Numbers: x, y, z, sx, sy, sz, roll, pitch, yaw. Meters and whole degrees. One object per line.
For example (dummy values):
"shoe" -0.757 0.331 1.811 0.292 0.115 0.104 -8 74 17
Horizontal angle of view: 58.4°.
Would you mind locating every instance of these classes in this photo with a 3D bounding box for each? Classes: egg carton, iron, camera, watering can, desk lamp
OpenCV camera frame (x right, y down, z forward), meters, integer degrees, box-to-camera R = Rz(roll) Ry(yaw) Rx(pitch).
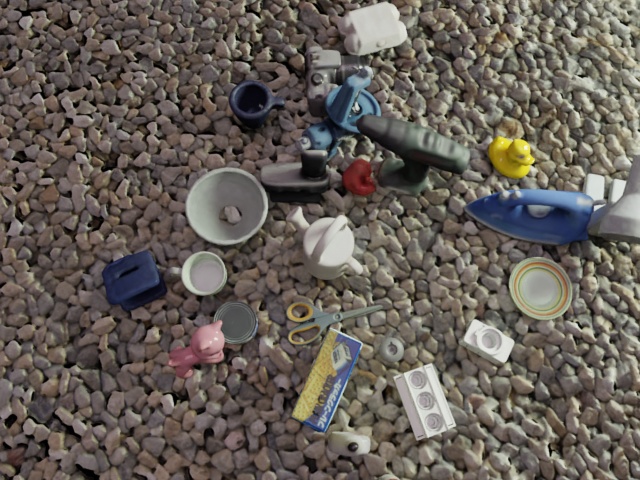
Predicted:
"egg carton" 0.120 -0.482 1.319 0.150 0.069 0.107 -19 75 -7
"iron" 0.438 -0.069 1.173 0.258 0.141 0.119 6 74 0
"camera" 0.035 -0.362 1.265 0.137 0.101 0.143 -4 74 -3
"watering can" 0.009 0.006 1.109 0.172 0.194 0.101 17 74 3
"desk lamp" 0.606 -0.069 1.141 0.118 0.213 0.203 12 74 2

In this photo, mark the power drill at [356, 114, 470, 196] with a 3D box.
"power drill" 0.176 -0.168 1.158 0.229 0.208 0.076 14 74 2

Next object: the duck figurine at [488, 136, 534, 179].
"duck figurine" 0.418 -0.190 1.236 0.077 0.086 0.104 -40 79 -12

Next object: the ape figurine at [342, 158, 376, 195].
"ape figurine" 0.086 -0.139 1.207 0.076 0.092 0.078 8 74 1

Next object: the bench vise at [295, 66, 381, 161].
"bench vise" 0.049 -0.251 1.171 0.121 0.220 0.207 34 76 8

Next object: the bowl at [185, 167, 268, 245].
"bowl" -0.188 -0.060 1.183 0.167 0.075 0.167 1 74 -2

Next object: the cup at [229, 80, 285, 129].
"cup" -0.133 -0.283 1.240 0.117 0.095 0.092 1 74 -1

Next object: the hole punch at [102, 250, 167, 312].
"hole punch" -0.372 0.076 1.129 0.109 0.091 0.101 -26 76 -9

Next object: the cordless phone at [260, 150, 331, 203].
"cordless phone" -0.050 -0.146 1.155 0.147 0.185 0.094 -4 74 -3

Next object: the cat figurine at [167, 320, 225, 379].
"cat figurine" -0.230 0.206 1.082 0.128 0.118 0.067 -28 76 -9

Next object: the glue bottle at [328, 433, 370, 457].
"glue bottle" 0.056 0.364 1.017 0.078 0.173 0.037 3 74 -1
